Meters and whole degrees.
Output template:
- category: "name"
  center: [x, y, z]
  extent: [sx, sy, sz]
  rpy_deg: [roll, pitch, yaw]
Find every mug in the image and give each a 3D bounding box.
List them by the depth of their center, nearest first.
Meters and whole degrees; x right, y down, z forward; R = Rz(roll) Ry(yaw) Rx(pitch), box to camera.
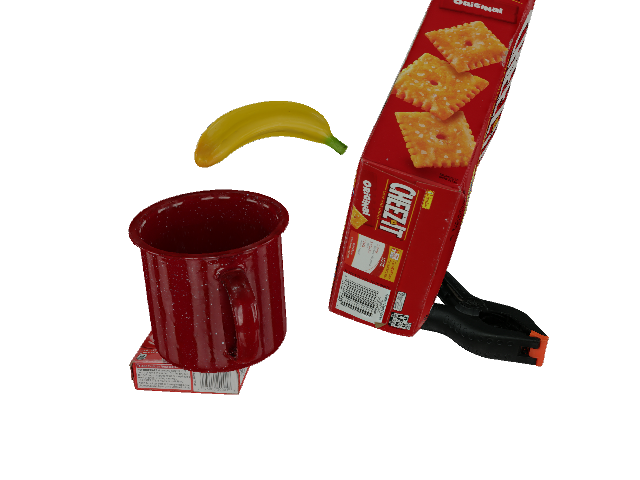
- category: "mug"
  center: [-0.058, 0.029, 0.623]
  extent: [0.093, 0.081, 0.117]
  rpy_deg: [-13, 27, -19]

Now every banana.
- category: "banana"
  center: [-0.058, -0.114, 1.108]
  extent: [0.197, 0.037, 0.070]
  rpy_deg: [-11, 51, -39]

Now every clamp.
- category: "clamp"
  center: [0.140, 0.069, 1.008]
  extent: [0.172, 0.039, 0.120]
  rpy_deg: [21, 34, 25]

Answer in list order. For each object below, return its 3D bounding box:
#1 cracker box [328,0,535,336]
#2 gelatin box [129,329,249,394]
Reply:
- category: "cracker box"
  center: [0.079, -0.064, 0.734]
  extent: [0.072, 0.213, 0.164]
  rpy_deg: [20, -37, 8]
- category: "gelatin box"
  center: [-0.102, 0.094, 0.872]
  extent: [0.089, 0.030, 0.073]
  rpy_deg: [2, 22, 9]
